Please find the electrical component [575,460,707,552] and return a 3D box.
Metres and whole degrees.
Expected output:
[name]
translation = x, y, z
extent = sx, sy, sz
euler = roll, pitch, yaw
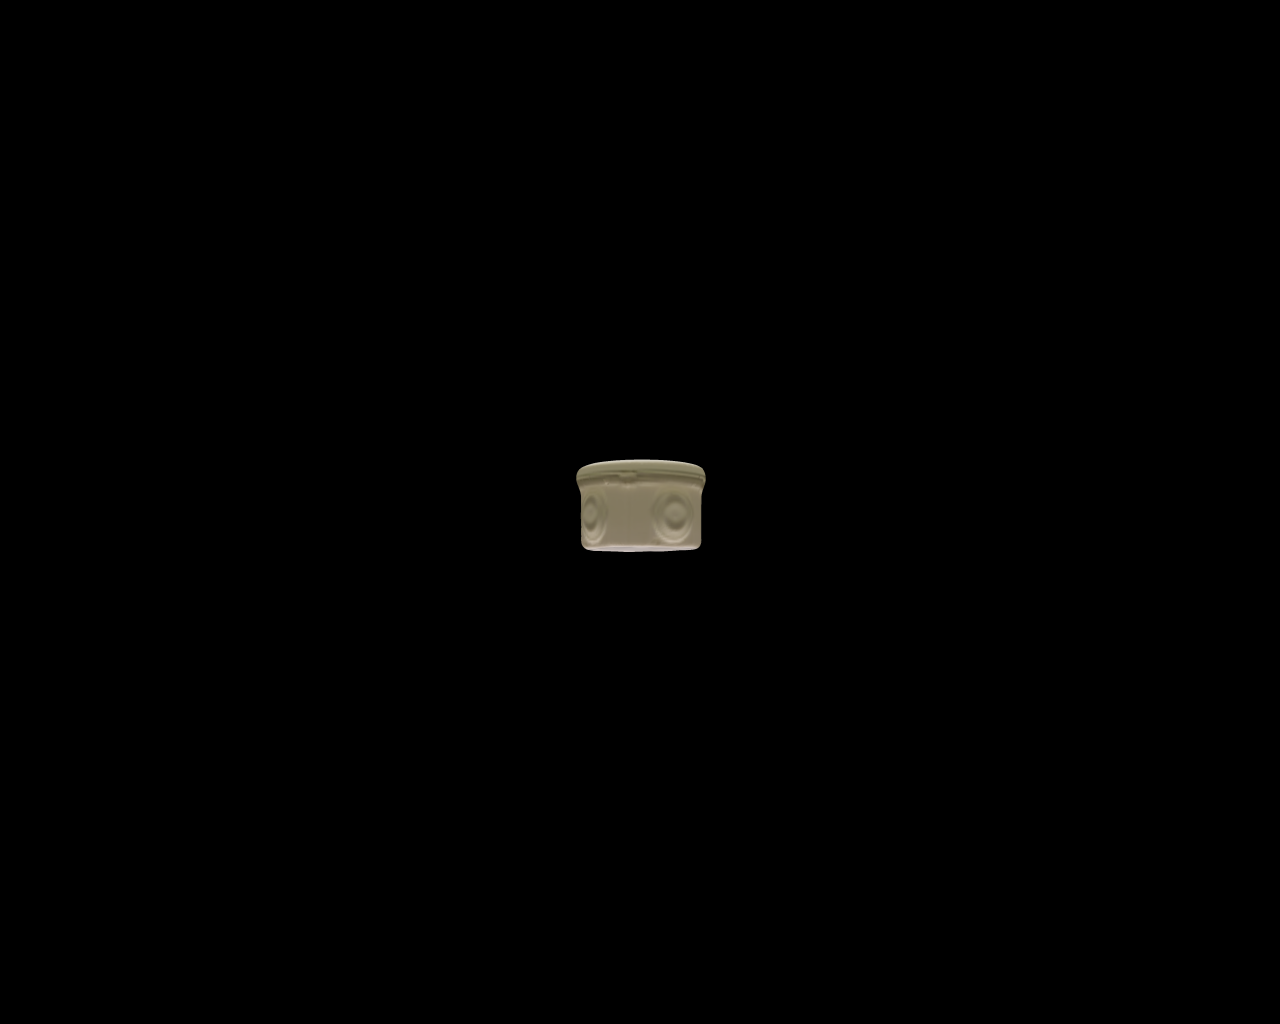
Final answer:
[electrical component]
translation = 0.001, -0.003, 0.650
extent = 0.080, 0.051, 0.080
euler = 0, -5, 0
